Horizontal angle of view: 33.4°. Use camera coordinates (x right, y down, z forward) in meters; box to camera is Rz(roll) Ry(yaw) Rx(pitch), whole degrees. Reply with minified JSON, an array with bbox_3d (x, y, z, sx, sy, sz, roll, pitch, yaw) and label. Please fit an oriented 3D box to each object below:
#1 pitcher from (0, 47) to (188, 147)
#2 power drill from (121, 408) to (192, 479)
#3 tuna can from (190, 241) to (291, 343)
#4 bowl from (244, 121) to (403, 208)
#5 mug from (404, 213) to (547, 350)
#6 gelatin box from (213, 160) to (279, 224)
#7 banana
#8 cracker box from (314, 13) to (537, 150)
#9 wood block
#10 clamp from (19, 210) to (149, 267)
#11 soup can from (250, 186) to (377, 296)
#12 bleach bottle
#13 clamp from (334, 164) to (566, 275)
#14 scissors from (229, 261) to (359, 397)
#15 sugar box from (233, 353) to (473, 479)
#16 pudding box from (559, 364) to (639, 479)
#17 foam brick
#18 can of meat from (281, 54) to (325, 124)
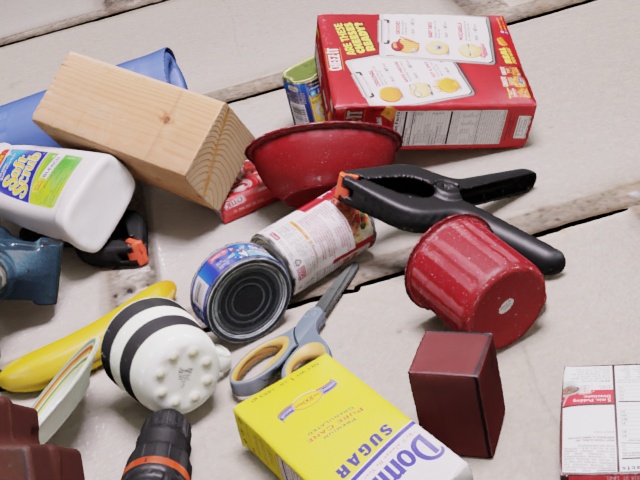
[{"bbox_3d":[-0.271,-0.130,1.272,0.243,0.145,0.149,-15,-7,6],"label":"pitcher"},{"bbox_3d":[-0.186,0.198,0.776,0.188,0.057,0.184,-11,28,7],"label":"power drill"},{"bbox_3d":[-0.069,0.047,0.939,0.086,0.086,0.034,-27,35,-19],"label":"tuna can"},{"bbox_3d":[0.006,-0.069,1.075,0.162,0.055,0.162,-4,-13,-1],"label":"bowl"},{"bbox_3d":[0.139,0.038,0.879,0.117,0.093,0.082,9,22,-36],"label":"mug"},{"bbox_3d":[-0.090,-0.060,1.170,0.073,0.030,0.089,-23,32,-14],"label":"gelatin box"},{"bbox_3d":[-0.212,0.091,0.975,0.197,0.037,0.070,-26,33,-18],"label":"banana"},{"bbox_3d":[0.108,-0.172,1.155,0.213,0.072,0.164,-2,46,-7],"label":"cracker box"},{"bbox_3d":[-0.187,-0.117,1.127,0.206,0.090,0.091,21,77,25],"label":"wood block"},{"bbox_3d":[-0.247,-0.007,1.146,0.120,0.039,0.172,-37,37,-16],"label":"clamp"},{"bbox_3d":[-0.007,0.001,1.003,0.102,0.068,0.069,-31,35,-25],"label":"soup can"},{"bbox_3d":[-0.316,-0.054,1.154,0.251,0.068,0.102,9,62,38],"label":"bleach bottle"},{"bbox_3d":[0.120,-0.028,0.973,0.209,0.036,0.164,6,31,-11],"label":"clamp"},{"bbox_3d":[0.005,0.075,0.924,0.096,0.016,0.201,8,36,43],"label":"scissors"},{"bbox_3d":[0.021,0.154,0.770,0.093,0.048,0.176,-29,33,-23],"label":"sugar box"},{"bbox_3d":[0.211,0.133,0.733,0.090,0.039,0.113,-4,35,16],"label":"pudding box"},{"bbox_3d":[0.101,0.111,0.776,0.051,0.078,0.053,0,32,23],"label":"foam brick"},{"bbox_3d":[0.009,-0.172,1.257,0.102,0.084,0.058,-31,35,-25],"label":"can of meat"}]
